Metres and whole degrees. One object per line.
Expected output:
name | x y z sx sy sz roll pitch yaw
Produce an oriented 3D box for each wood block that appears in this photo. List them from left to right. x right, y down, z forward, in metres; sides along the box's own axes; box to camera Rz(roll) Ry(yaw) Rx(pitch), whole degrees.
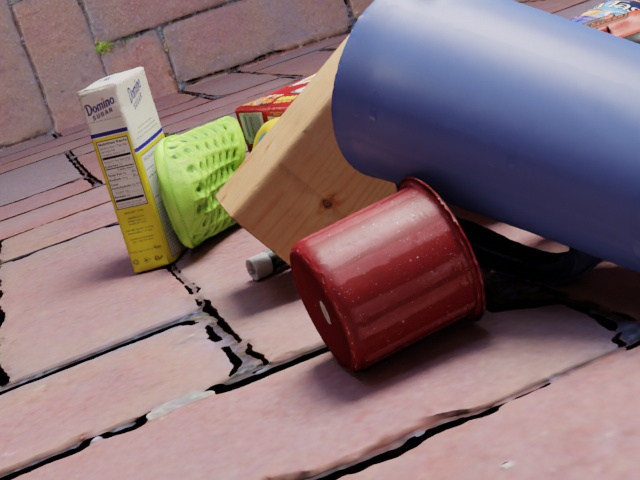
wood block | 0.025 -0.078 0.794 0.206 0.090 0.090 -50 16 1

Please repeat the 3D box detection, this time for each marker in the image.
marker | -0.006 0.001 0.872 0.120 0.020 0.020 -25 16 -27

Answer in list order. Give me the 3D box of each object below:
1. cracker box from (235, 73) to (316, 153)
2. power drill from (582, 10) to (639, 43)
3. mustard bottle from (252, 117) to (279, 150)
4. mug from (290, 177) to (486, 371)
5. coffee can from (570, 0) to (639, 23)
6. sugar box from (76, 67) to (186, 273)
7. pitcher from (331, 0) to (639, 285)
cracker box | 0.045 -0.145 1.110 0.213 0.072 0.164 -28 20 -31
power drill | 0.181 -0.112 0.773 0.185 0.057 0.187 -17 19 30
mustard bottle | -0.021 -0.065 0.982 0.058 0.096 0.192 -21 14 -18
mug | 0.033 0.024 0.621 0.081 0.093 0.117 -26 -4 -13
coffee can | 0.269 -0.169 1.007 0.103 0.103 0.140 -2 21 46
sugar box | -0.171 -0.067 1.003 0.048 0.176 0.093 -14 15 12
pitcher | 0.135 -0.052 0.608 0.243 0.149 0.145 28 86 37
